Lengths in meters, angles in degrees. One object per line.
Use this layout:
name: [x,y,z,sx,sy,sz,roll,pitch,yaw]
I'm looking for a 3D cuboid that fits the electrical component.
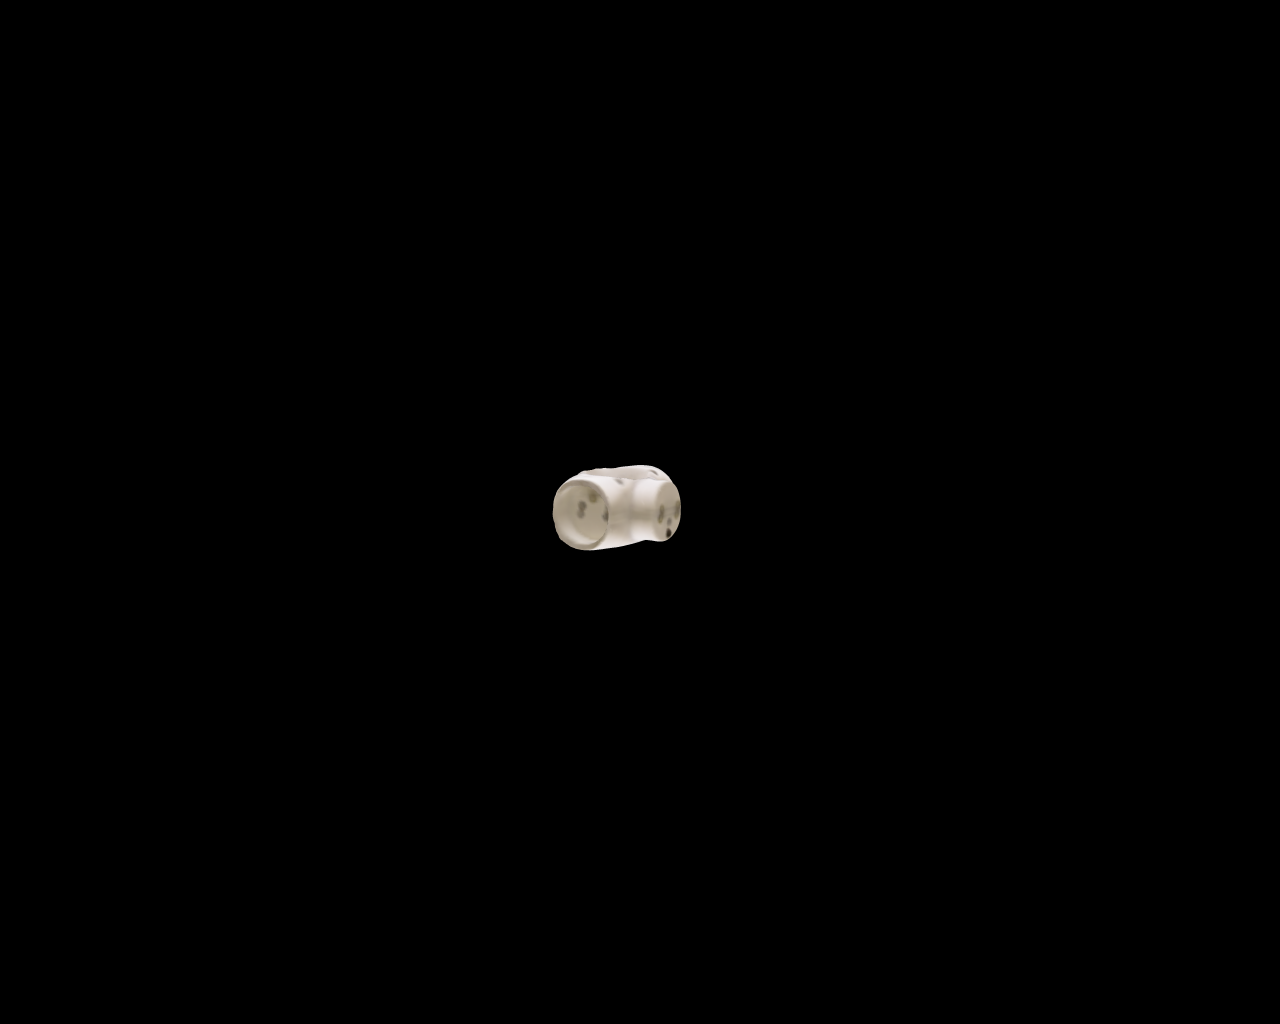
electrical component: [0.001,-0.003,0.650,0.079,0.044,0.077,6,11,31]
